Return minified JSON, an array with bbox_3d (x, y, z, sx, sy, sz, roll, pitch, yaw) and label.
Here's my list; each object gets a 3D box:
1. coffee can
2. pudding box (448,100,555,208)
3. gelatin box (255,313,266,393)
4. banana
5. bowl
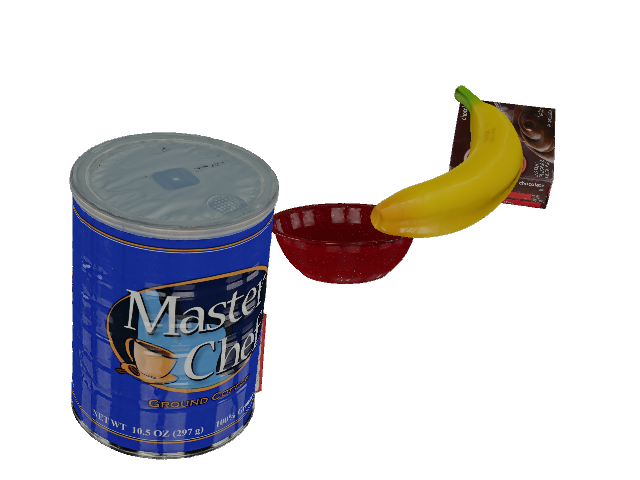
[{"bbox_3d":[-0.079,0.028,0.561,0.102,0.140,0.103,6,30,-3],"label":"coffee can"},{"bbox_3d":[0.164,-0.080,0.967,0.090,0.039,0.113,8,41,7],"label":"pudding box"},{"bbox_3d":[-0.091,0.089,0.926,0.089,0.073,0.030,16,20,31],"label":"gelatin box"},{"bbox_3d":[0.095,-0.045,0.712,0.070,0.037,0.197,18,35,14],"label":"banana"},{"bbox_3d":[0.025,0.006,1.109,0.162,0.055,0.162,0,16,0],"label":"bowl"}]
